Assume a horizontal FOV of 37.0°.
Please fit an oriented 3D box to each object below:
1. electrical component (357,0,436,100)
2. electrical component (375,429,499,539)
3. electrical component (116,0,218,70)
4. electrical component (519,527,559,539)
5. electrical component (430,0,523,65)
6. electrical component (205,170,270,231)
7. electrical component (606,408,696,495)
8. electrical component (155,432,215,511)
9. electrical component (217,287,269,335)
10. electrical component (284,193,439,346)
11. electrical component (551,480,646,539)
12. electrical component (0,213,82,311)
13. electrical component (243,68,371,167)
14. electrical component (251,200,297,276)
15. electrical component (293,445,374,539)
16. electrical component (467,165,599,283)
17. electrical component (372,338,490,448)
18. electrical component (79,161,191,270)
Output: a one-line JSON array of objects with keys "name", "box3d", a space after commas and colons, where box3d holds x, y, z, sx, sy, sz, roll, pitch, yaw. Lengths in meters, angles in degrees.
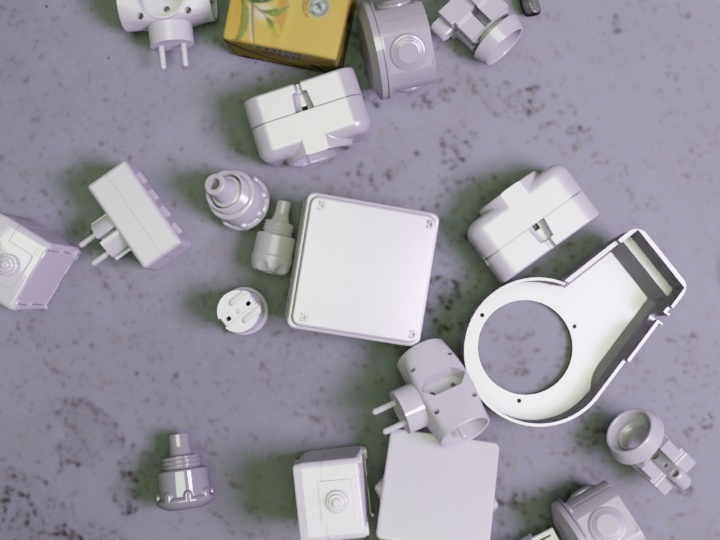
[{"name": "electrical component", "box3d": [0.029, -0.182, 0.876, 0.051, 0.080, 0.080, -13, 88, -3]}, {"name": "electrical component", "box3d": [0.062, 0.181, 0.866, 0.100, 0.048, 0.099, 8, 68, 3]}, {"name": "electrical component", "box3d": [-0.160, -0.208, 0.903, 0.077, 0.044, 0.079, -6, 88, 2]}, {"name": "electrical component", "box3d": [0.131, 0.247, 0.866, 0.081, 0.064, 0.042, -28, 88, 1]}, {"name": "electrical component", "box3d": [0.101, -0.203, 0.890, 0.066, 0.048, 0.055, -43, 79, 1]}, {"name": "electrical component", "box3d": [-0.106, -0.062, 0.884, 0.048, 0.062, 0.048, -5, 76, 18]}, {"name": "electrical component", "box3d": [0.230, 0.142, 0.862, 0.048, 0.066, 0.055, -47, 120, 1]}, {"name": "electrical component", "box3d": [-0.147, 0.167, 0.892, 0.048, 0.048, 0.062, -8, 81, 3]}, {"name": "electrical component", "box3d": [-0.098, 0.034, 0.892, 0.040, 0.046, 0.040, 0, 88, 2]}, {"name": "electrical component", "box3d": [0.000, 0.000, 0.875, 0.109, 0.056, 0.108, 9, 89, -9]}, {"name": "electrical component", "box3d": [0.191, 0.211, 0.856, 0.051, 0.080, 0.080, -29, 87, -3]}, {"name": "electrical component", "box3d": [-0.281, -0.008, 0.877, 0.061, 0.096, 0.061, 31, 90, 3]}, {"name": "electrical component", "box3d": [-0.041, -0.122, 0.890, 0.095, 0.054, 0.059, -18, 88, 2]}, {"name": "electrical component", "box3d": [-0.069, -0.028, 0.898, 0.035, 0.035, 0.061, 12, 86, 3]}, {"name": "electrical component", "box3d": [-0.025, 0.179, 0.859, 0.061, 0.096, 0.061, -6, 88, 4]}, {"name": "electrical component", "box3d": [0.137, -0.041, 0.878, 0.095, 0.054, 0.059, -36, 87, 1]}, {"name": "electrical component", "box3d": [0.049, 0.105, 0.851, 0.079, 0.043, 0.077, -23, 60, -11]}, {"name": "electrical component", "box3d": [-0.198, -0.034, 0.898, 0.076, 0.047, 0.083, -35, 87, 1]}]
